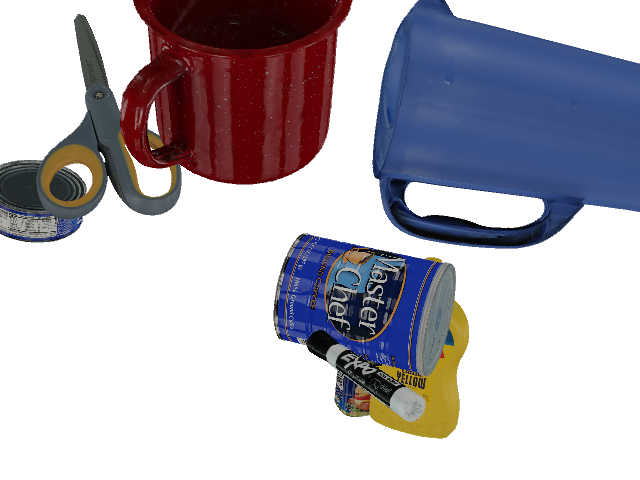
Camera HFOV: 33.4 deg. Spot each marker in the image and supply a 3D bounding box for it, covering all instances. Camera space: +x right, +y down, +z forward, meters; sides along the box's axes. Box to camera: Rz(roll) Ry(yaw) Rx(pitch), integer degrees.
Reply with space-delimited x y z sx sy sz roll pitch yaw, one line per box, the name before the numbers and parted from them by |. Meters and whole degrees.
marker | 0.028 0.091 0.738 0.020 0.020 0.121 0 18 -35

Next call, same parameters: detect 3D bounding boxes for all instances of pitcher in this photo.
pitcher | 0.163 -0.081 0.815 0.242 0.149 0.145 11 43 -4

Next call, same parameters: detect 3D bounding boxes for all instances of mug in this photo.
mug | -0.042 -0.073 0.473 0.093 0.081 0.117 31 53 22

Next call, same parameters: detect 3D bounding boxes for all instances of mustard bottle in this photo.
mustard bottle | 0.111 0.112 1.156 0.096 0.192 0.058 12 14 24

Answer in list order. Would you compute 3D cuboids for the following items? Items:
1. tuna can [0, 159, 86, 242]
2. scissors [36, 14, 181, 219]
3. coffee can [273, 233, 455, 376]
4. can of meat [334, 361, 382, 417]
tuna can | -0.248 -0.034 0.926 0.086 0.034 0.086 9 32 -6
scissors | -0.158 -0.080 0.693 0.096 0.016 0.202 -24 53 -22
coffee can | 0.041 0.057 0.967 0.140 0.103 0.102 12 4 18
can of meat | 0.070 0.172 1.357 0.102 0.084 0.057 -5 26 -21
